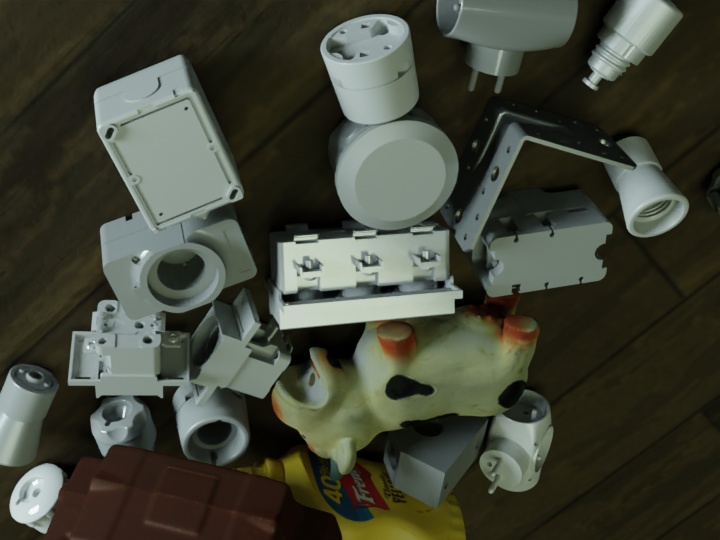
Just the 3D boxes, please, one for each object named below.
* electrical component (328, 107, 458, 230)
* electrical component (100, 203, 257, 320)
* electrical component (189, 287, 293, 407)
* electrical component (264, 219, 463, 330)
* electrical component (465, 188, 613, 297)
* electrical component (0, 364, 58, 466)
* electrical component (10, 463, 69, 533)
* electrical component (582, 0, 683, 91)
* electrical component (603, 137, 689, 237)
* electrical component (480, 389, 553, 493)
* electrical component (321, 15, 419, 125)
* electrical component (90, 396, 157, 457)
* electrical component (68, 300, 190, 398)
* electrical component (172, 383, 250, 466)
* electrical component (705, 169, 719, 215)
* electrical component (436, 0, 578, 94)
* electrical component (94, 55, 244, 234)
[{"bbox_3d":[0.020,-0.071,0.705,0.080,0.051,0.080,-8,126,-11],"label":"electrical component"},{"bbox_3d":[-0.119,-0.010,0.703,0.089,0.055,0.050,-20,127,-2],"label":"electrical component"},{"bbox_3d":[-0.087,0.059,0.770,0.064,0.042,0.081,24,115,-31],"label":"electrical component"},{"bbox_3d":[0.000,0.000,0.739,0.121,0.079,0.063,-5,103,-13],"label":"electrical component"},{"bbox_3d":[0.125,-0.022,0.767,0.089,0.055,0.050,-8,125,-11],"label":"electrical component"},{"bbox_3d":[-0.238,0.099,0.755,0.044,0.044,0.065,17,113,-26],"label":"electrical component"},{"bbox_3d":[-0.229,0.179,0.812,0.048,0.048,0.062,-31,133,6],"label":"electrical component"},{"bbox_3d":[0.174,-0.152,0.700,0.040,0.040,0.078,24,115,-29],"label":"electrical component"},{"bbox_3d":[0.197,-0.061,0.754,0.044,0.065,0.044,-11,144,-8],"label":"electrical component"},{"bbox_3d":[0.123,0.150,0.878,0.044,0.079,0.077,19,128,23],"label":"electrical component"},{"bbox_3d":[0.008,-0.123,0.663,0.055,0.055,0.047,-19,131,-3],"label":"electrical component"},{"bbox_3d":[-0.171,0.125,0.791,0.043,0.043,0.062,-14,129,-6],"label":"electrical component"},{"bbox_3d":[-0.157,0.053,0.732,0.081,0.042,0.063,1,140,-9],"label":"electrical component"},{"bbox_3d":[-0.109,0.112,0.797,0.055,0.047,0.055,-8,126,-11],"label":"electrical component"},{"bbox_3d":[0.292,-0.052,0.804,0.062,0.043,0.043,27,113,-32],"label":"electrical component"},{"bbox_3d":[0.087,-0.148,0.675,0.077,0.043,0.079,2,124,-17],"label":"electrical component"},{"bbox_3d":[-0.114,-0.073,0.657,0.062,0.061,0.096,-22,128,-1],"label":"electrical component"}]
